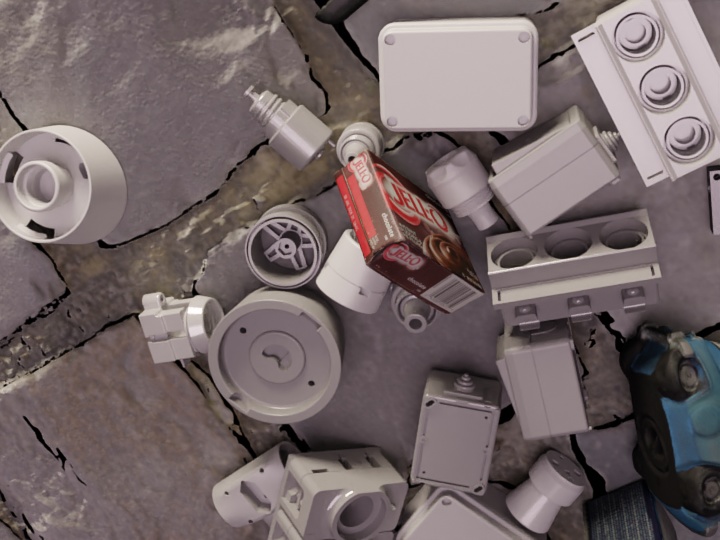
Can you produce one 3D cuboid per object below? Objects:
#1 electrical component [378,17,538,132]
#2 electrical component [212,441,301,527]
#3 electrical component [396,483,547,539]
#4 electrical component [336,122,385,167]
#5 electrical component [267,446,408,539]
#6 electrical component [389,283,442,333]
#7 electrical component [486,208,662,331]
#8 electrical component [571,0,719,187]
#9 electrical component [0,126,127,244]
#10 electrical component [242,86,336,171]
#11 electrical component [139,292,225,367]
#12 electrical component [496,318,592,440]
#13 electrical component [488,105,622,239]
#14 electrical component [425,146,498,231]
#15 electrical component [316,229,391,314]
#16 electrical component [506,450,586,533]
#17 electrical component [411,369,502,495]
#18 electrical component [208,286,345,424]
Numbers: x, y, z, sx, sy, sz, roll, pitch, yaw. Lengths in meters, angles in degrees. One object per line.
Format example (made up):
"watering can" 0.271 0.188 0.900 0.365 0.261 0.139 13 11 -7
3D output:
"electrical component" 0.072 -0.143 0.784 0.113 0.057 0.078 1 110 9
"electrical component" -0.075 0.200 0.937 0.077 0.043 0.079 -35 101 18
"electrical component" 0.096 0.227 0.913 0.113 0.057 0.078 35 111 -4
"electrical component" -0.001 -0.090 0.812 0.035 0.061 0.035 3 110 8
"electrical component" -0.024 0.232 0.909 0.089 0.062 0.150 1 115 -31
"electrical component" 0.045 0.026 0.844 0.048 0.062 0.048 3 120 5
"electrical component" 0.162 0.001 0.817 0.121 0.078 0.063 -10 129 12
"electrical component" 0.213 -0.133 0.763 0.079 0.063 0.121 -26 104 17
"electrical component" -0.245 -0.067 0.870 0.099 0.064 0.099 2 97 14
"electrical component" -0.057 -0.111 0.825 0.078 0.040 0.040 41 110 -7
"electrical component" -0.145 0.047 0.893 0.055 0.048 0.066 -9 108 20
"electrical component" 0.146 0.090 0.854 0.061 0.061 0.096 -11 107 13
"electrical component" 0.146 -0.080 0.793 0.096 0.061 0.061 -35 101 18
"electrical component" 0.082 -0.060 0.820 0.043 0.043 0.062 -32 103 18
"electrical component" 0.000 0.000 0.849 0.055 0.055 0.047 28 107 -2
"electrical component" 0.155 0.184 0.895 0.045 0.045 0.055 34 111 -4
"electrical component" 0.080 0.124 0.876 0.062 0.061 0.096 9 111 6
"electrical component" -0.063 0.064 0.877 0.108 0.060 0.108 3 110 8
